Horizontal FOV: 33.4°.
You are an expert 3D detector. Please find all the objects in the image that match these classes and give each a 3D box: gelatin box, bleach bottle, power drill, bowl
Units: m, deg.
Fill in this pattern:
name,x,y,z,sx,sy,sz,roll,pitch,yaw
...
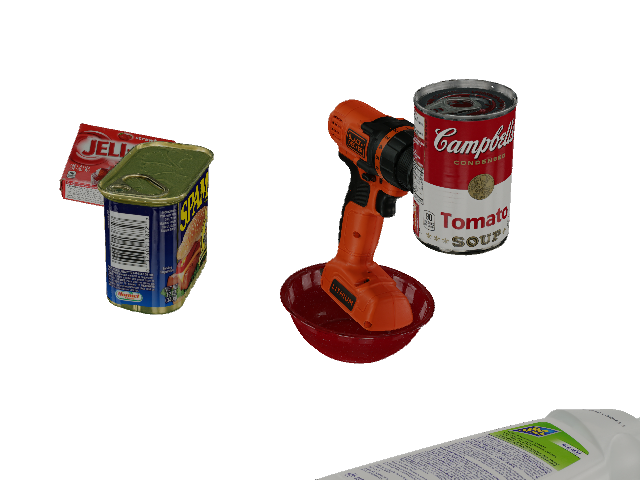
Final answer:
name,x,y,z,sx,sy,sz,roll,pitch,yaw
gelatin box,-0.180,-0.064,0.953,0.089,0.073,0.030,11,-42,-4
bleach bottle,0.113,0.145,0.598,0.250,0.068,0.103,-10,21,-31
power drill,0.059,-0.017,0.957,0.057,0.188,0.185,-5,26,-26
bowl,0.037,0.082,1.121,0.162,0.055,0.162,3,26,-2

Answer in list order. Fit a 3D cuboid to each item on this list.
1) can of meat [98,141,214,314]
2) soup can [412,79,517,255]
name,x,y,z,sx,sy,sz,roll,pitch,yaw
can of meat,-0.108,-0.010,0.714,0.057,0.084,0.102,7,25,7
soup can,0.096,-0.050,0.723,0.068,0.102,0.068,-2,28,1
